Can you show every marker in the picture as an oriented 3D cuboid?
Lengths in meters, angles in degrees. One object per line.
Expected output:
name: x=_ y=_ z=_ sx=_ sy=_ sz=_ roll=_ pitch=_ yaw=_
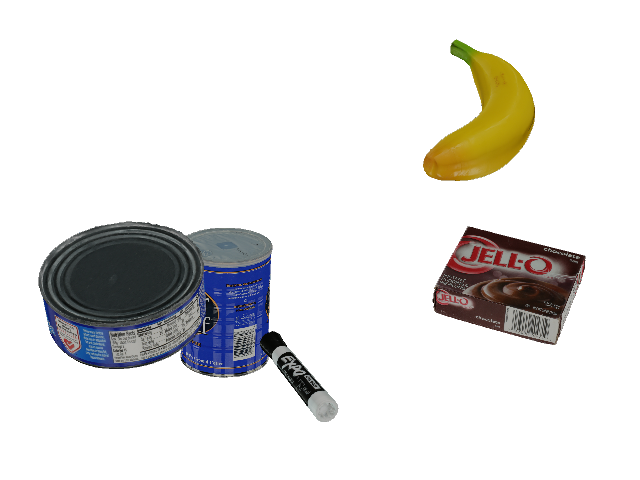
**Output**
marker: x=-0.019 y=0.103 z=0.829 sx=0.020 sy=0.020 sz=0.121 roll=0 pitch=21 yaw=-25

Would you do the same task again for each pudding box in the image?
pudding box: x=0.167 y=0.038 z=0.941 sx=0.114 sy=0.039 sz=0.090 roll=16 pitch=44 yaw=18

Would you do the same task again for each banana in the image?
banana: x=0.115 y=-0.086 z=0.748 sx=0.069 sy=0.037 sz=0.197 roll=9 pitch=33 yaw=7

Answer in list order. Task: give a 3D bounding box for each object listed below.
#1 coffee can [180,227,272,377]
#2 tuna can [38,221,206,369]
coffee can: x=-0.107 y=0.068 z=1.204 sx=0.103 sy=0.140 sz=0.103 roll=2 pitch=22 yaw=-1
tuna can: x=-0.103 y=0.028 z=0.566 sx=0.086 sy=0.034 sz=0.086 roll=0 pitch=37 yaw=0
